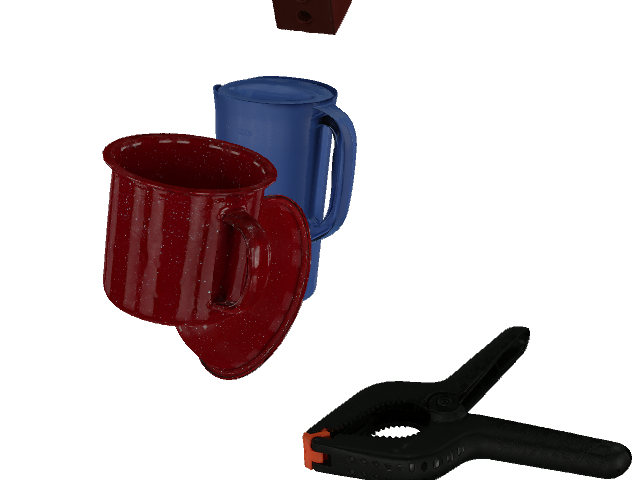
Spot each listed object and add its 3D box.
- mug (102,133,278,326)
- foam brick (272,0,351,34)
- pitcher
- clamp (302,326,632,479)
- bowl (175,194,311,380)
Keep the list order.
[{"bbox_3d":[-0.067,-0.001,0.574,0.093,0.081,0.117,-12,30,-43],"label":"mug"},{"bbox_3d":[-0.009,-0.211,0.853,0.053,0.051,0.078,9,-37,16],"label":"foam brick"},{"bbox_3d":[-0.045,-0.052,1.167,0.145,0.243,0.149,0,21,-7],"label":"pitcher"},{"bbox_3d":[0.089,0.121,0.752,0.210,0.036,0.164,-7,28,-6],"label":"clamp"},{"bbox_3d":[-0.078,0.030,0.873,0.055,0.162,0.162,22,-13,-34],"label":"bowl"}]
